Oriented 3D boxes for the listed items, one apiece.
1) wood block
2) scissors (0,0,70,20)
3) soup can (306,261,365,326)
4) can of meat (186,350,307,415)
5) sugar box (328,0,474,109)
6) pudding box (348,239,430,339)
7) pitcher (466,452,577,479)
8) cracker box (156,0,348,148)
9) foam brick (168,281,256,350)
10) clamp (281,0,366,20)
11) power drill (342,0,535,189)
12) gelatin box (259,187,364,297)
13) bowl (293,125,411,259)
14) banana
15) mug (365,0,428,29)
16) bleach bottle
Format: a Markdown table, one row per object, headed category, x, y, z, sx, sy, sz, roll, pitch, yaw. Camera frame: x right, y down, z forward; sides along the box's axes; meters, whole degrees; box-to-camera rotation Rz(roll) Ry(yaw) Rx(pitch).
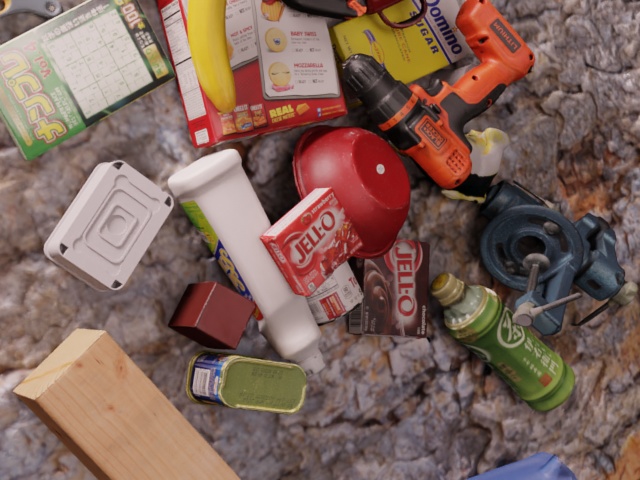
| category | x | y | z | sx | sy | sz | roll | pitch | yaw |
| --- | --- | --- | --- | --- | --- | --- | --- | --- | --- |
| wood block | -0.184 | 0.191 | 1.029 | 0.090 | 0.091 | 0.206 | -46 | 109 | -23 |
| scissors | -0.271 | -0.246 | 1.043 | 0.201 | 0.016 | 0.096 | 1 | 87 | -29 |
| soup can | -0.003 | 0.033 | 1.147 | 0.068 | 0.069 | 0.102 | -33 | 103 | -26 |
| can of meat | -0.075 | 0.147 | 1.095 | 0.101 | 0.084 | 0.057 | 11 | 82 | -28 |
| sugar box | 0.090 | -0.226 | 1.224 | 0.176 | 0.048 | 0.093 | -28 | 101 | -26 |
| pudding box | 0.078 | 0.053 | 1.208 | 0.089 | 0.039 | 0.113 | 6 | 85 | -30 |
| pitcher | 0.176 | 0.341 | 1.209 | 0.242 | 0.145 | 0.149 | -9 | 80 | -25 |
| cracker box | -0.076 | -0.216 | 1.118 | 0.163 | 0.072 | 0.214 | -16 | 94 | -29 |
| foam brick | -0.110 | 0.077 | 1.082 | 0.051 | 0.078 | 0.053 | 32 | 73 | -22 |
| clamp | -0.028 | -0.309 | 1.086 | 0.209 | 0.036 | 0.164 | 34 | 78 | -22 |
| power drill | 0.134 | -0.177 | 1.168 | 0.184 | 0.057 | 0.187 | 46 | 74 | -16 |
| gelatin box | -0.007 | 0.001 | 1.066 | 0.089 | 0.030 | 0.073 | -42 | 114 | -28 |
| bowl | 0.047 | -0.063 | 1.150 | 0.161 | 0.055 | 0.162 | 27 | 49 | -35 |
| banana | -0.094 | -0.225 | 1.027 | 0.070 | 0.037 | 0.198 | 17 | 100 | 11 |
| mug | 0.076 | -0.286 | 1.158 | 0.081 | 0.093 | 0.117 | -26 | 111 | -4 |
| bleach bottle | -0.062 | 0.031 | 1.095 | 0.068 | 0.103 | 0.251 | -33 | 103 | -18 |
